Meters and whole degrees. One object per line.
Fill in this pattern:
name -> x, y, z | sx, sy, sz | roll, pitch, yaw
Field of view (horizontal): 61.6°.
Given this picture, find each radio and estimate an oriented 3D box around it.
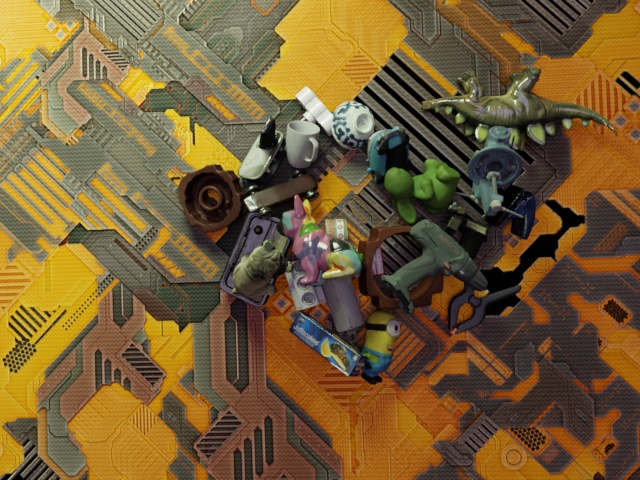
radio -> -0.159, 0.043, 1.379 | 0.131, 0.073, 0.229 | 23, 89, 3

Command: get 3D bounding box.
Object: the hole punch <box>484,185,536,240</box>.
hole punch -> 0.482, -0.067, 1.318 | 0.092, 0.142, 0.115 | 32, 101, 0

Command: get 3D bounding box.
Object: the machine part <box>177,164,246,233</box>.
machine part -> -0.275, -0.107, 1.381 | 0.180, 0.056, 0.179 | 2, 99, 15

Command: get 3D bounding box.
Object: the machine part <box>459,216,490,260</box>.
machine part -> 0.377, 0.008, 1.350 | 0.084, 0.039, 0.139 | 23, 68, 2

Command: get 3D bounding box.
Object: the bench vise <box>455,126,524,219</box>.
bench vise -> 0.398, -0.135, 1.262 | 0.129, 0.223, 0.241 | 15, 46, -3

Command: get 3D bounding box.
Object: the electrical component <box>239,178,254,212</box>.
electrical component -> -0.188, -0.120, 1.409 | 0.063, 0.021, 0.094 | -6, 84, 3

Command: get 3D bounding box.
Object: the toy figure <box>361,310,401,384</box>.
toy figure -> 0.145, 0.266, 1.354 | 0.089, 0.082, 0.180 | 18, 93, 7

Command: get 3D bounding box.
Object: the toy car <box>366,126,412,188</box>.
toy car -> 0.161, -0.217, 1.344 | 0.109, 0.161, 0.103 | -27, 48, -16

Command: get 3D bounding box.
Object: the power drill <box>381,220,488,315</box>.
power drill -> 0.263, 0.084, 1.261 | 0.207, 0.086, 0.232 | -39, 96, -5

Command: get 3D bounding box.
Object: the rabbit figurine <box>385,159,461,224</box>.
rabbit figurine -> 0.233, -0.129, 1.334 | 0.170, 0.121, 0.159 | 6, 121, -16

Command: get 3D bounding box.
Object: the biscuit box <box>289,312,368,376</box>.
biscuit box -> 0.018, 0.257, 1.335 | 0.203, 0.062, 0.059 | 31, 90, 27

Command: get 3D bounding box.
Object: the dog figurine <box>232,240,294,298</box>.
dog figurine -> -0.151, 0.078, 1.248 | 0.121, 0.190, 0.172 | 37, 93, 3

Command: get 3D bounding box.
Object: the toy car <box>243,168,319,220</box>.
toy car -> -0.097, -0.114, 1.360 | 0.202, 0.053, 0.089 | -25, 74, -22

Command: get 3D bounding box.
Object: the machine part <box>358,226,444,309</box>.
machine part -> 0.197, 0.065, 1.330 | 0.201, 0.087, 0.201 | -2, 90, -12

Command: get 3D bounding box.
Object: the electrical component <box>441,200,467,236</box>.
electrical component -> 0.330, -0.054, 1.343 | 0.045, 0.102, 0.078 | 30, 81, 7

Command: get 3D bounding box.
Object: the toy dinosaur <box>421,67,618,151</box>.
toy dinosaur -> 0.490, -0.321, 1.337 | 0.472, 0.105, 0.198 | 1, 97, 13

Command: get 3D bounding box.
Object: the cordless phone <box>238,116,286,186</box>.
cordless phone -> -0.141, -0.218, 1.321 | 0.089, 0.184, 0.146 | 30, 79, -1

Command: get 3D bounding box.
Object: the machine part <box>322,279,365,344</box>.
machine part -> 0.054, 0.143, 1.363 | 0.079, 0.079, 0.243 | -19, 88, 3

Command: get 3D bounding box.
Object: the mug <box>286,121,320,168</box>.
mug -> -0.039, -0.232, 1.358 | 0.110, 0.081, 0.107 | 42, 136, 35

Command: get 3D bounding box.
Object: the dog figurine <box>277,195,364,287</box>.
dog figurine -> -0.003, -0.004, 1.283 | 0.192, 0.108, 0.219 | -15, 82, 19
